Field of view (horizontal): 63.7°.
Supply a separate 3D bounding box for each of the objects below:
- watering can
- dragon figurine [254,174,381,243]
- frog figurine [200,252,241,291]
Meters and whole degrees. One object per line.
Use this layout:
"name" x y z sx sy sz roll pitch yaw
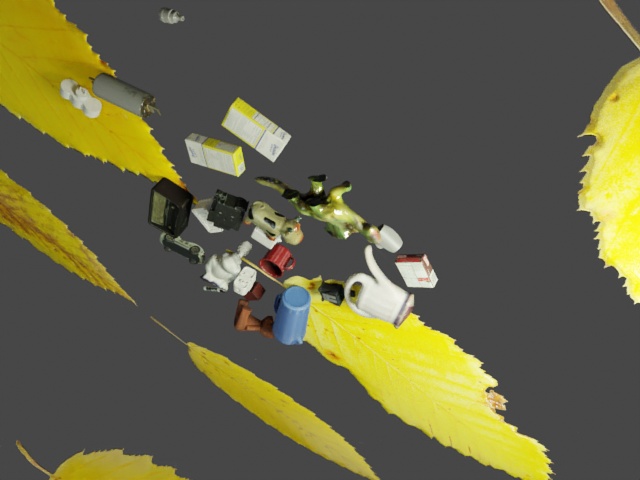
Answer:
"watering can" 0.190 0.160 1.605 0.225 0.106 0.339 24 142 9
"dragon figurine" 0.005 -0.075 1.486 0.413 0.124 0.238 19 151 38
"frog figurine" -0.361 0.098 1.959 0.138 0.124 0.157 37 107 6
